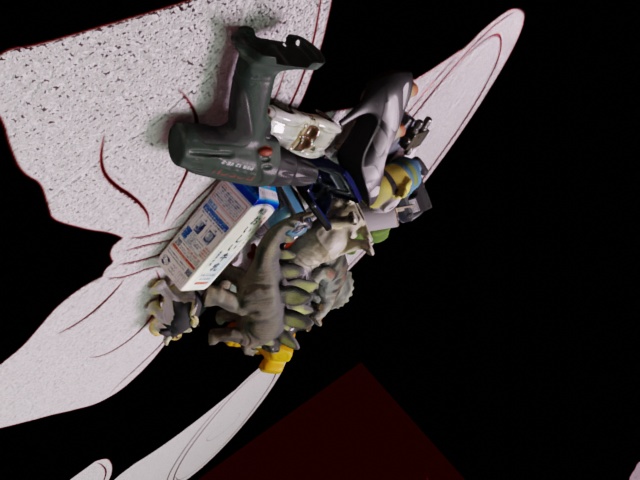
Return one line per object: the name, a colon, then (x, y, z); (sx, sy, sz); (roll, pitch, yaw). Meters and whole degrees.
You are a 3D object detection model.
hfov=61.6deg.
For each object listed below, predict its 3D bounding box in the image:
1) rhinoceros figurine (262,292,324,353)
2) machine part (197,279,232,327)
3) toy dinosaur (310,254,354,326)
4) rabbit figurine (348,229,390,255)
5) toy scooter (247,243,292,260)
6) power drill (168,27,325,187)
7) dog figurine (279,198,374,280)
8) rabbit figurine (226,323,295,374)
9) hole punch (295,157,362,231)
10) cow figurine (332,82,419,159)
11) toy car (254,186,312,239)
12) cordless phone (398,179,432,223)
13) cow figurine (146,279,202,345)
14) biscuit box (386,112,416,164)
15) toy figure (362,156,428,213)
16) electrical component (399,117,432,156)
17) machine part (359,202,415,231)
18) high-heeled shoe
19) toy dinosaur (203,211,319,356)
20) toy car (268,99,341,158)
rhinoceros figurine: (-0.073, 0.187, 1.261); (0.112, 0.073, 0.190); (-22, -163, 40)
machine part: (-0.224, 0.117, 1.093); (0.139, 0.039, 0.084); (-50, 169, 12)
toy dinosaur: (0.016, 0.083, 1.398); (0.192, 0.131, 0.404); (-47, 161, -30)
rabbit figurine: (0.065, -0.033, 1.268); (0.170, 0.121, 0.159); (-13, 162, -6)
toy scooter: (-0.089, 0.021, 1.104); (0.184, 0.075, 0.135); (-38, 160, -1)
power drill: (-0.069, -0.159, 0.695); (0.232, 0.086, 0.207); (-2, 140, -34)
dog figurine: (-0.004, -0.005, 1.060); (0.191, 0.121, 0.172); (-23, -163, 13)
rabbit figurine: (-0.151, 0.232, 1.336); (0.121, 0.173, 0.162); (117, -16, -56)
hole punch: (0.004, -0.096, 0.950); (0.092, 0.116, 0.142); (-40, 149, 2)
cow figurine: (0.095, -0.200, 0.984); (0.127, 0.086, 0.194); (-31, 154, -28)
toy car: (-0.079, -0.047, 0.952); (0.103, 0.109, 0.161); (-27, 174, 1)
cordless phone: (0.210, -0.138, 1.358); (0.089, 0.146, 0.184); (-22, -161, 8)
cow figurine: (-0.259, 0.137, 0.972); (0.068, 0.098, 0.167); (-35, 160, -42)
biscuit box: (0.110, -0.179, 1.095); (0.202, 0.059, 0.063); (-50, 161, 19)
toy figure: (0.144, -0.118, 1.077); (0.180, 0.089, 0.082); (-41, 170, -40)
electrical component: (0.187, -0.203, 1.071); (0.063, 0.021, 0.094); (-26, 156, -44)
machine part: (0.081, -0.052, 1.155); (0.243, 0.079, 0.079); (-8, 167, 14)
high-heeled shoe: (0.106, -0.170, 0.920); (0.145, 0.086, 0.248); (-35, 145, -10)
toy dinosaur: (-0.105, 0.101, 0.977); (0.470, 0.199, 0.105); (101, -3, -51)
toy car: (-0.038, -0.166, 0.829); (0.073, 0.056, 0.201); (-52, 160, 24)
